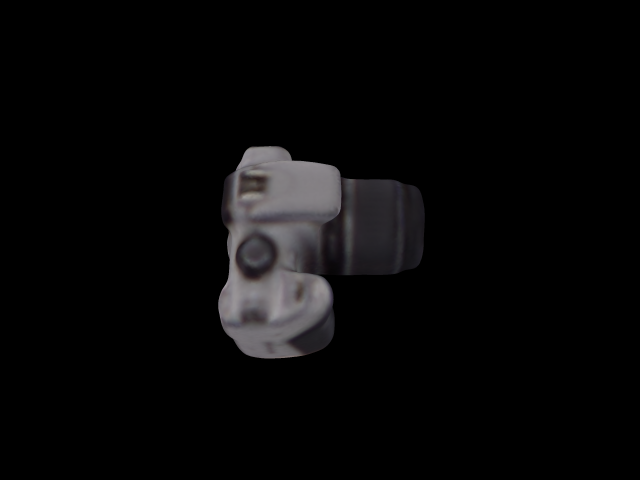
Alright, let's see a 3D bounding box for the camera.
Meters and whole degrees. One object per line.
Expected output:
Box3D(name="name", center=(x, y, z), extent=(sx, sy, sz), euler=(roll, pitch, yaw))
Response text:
Box3D(name="camera", center=(0.004, 0.001, 0.400), extent=(0.137, 0.101, 0.143), euler=(0, 65, 0))
